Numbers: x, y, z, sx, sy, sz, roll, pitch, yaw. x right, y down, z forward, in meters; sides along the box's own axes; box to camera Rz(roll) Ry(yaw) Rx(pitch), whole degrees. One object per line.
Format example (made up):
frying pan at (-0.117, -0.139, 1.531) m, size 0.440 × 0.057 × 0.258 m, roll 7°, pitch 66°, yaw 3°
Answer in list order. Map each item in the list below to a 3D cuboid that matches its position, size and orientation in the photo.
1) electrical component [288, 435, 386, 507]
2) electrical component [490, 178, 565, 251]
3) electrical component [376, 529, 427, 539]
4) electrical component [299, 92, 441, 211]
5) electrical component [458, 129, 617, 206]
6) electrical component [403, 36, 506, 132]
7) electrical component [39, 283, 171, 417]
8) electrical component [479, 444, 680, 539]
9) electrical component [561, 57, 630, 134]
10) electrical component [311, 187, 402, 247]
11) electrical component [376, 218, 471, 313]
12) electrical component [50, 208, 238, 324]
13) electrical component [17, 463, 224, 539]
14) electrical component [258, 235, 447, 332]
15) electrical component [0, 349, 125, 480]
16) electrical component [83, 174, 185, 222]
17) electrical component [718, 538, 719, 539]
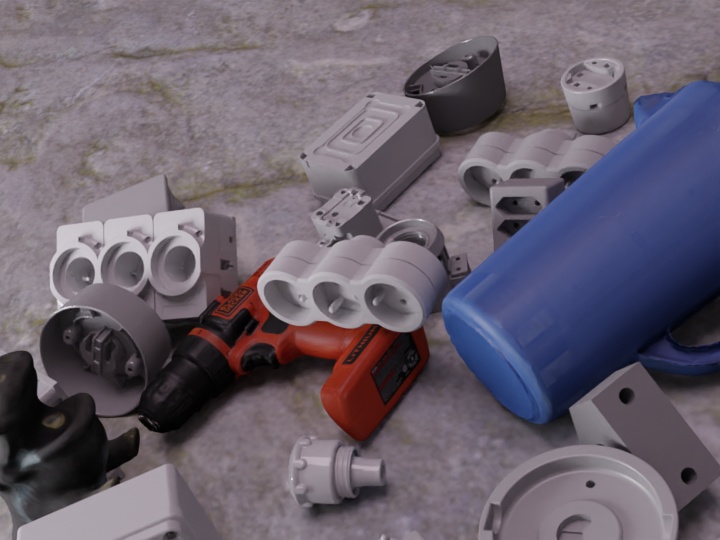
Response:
electrical component at (-0.014, 0.135, 0.719) m, size 0.062 × 0.048 × 0.048 m, roll -2°, pitch 41°, yaw 15°
electrical component at (0.139, -0.039, 0.837) m, size 0.047 × 0.065 × 0.077 m, roll 2°, pitch 15°, yaw 30°
electrical component at (0.018, 0.180, 0.616) m, size 0.066 × 0.076 × 0.047 m, roll -33°, pitch 37°, yaw -12°
electrical component at (0.011, -0.105, 0.987) m, size 0.078 × 0.057 × 0.113 m, roll 19°, pitch 54°, yaw 43°
electrical component at (0.157, -0.092, 0.896) m, size 0.138 × 0.052 × 0.073 m, roll 7°, pitch 47°, yaw 35°
electrical component at (0.091, -0.179, 1.029) m, size 0.099 × 0.064 × 0.099 m, roll -15°, pitch 38°, yaw 12°
electrical component at (-0.205, 0.062, 0.870) m, size 0.099 × 0.099 × 0.064 m, roll 1°, pitch 37°, yaw 29°
electrical component at (0.126, 0.158, 0.598) m, size 0.108 × 0.060 × 0.108 m, roll -15°, pitch 38°, yaw 12°
electrical component at (0.209, -0.152, 0.946) m, size 0.055 × 0.047 × 0.055 m, roll -15°, pitch 38°, yaw 12°
electrical component at (-0.006, -0.030, 0.900) m, size 0.081 × 0.063 × 0.042 m, roll -42°, pitch 42°, yaw -23°
electrical component at (0.044, -0.003, 0.844) m, size 0.078 × 0.057 × 0.058 m, roll -13°, pitch 38°, yaw 14°
electrical component at (-0.186, 0.002, 0.923) m, size 0.150 × 0.062 × 0.089 m, roll -6°, pitch 82°, yaw 23°
electrical component at (-0.140, 0.190, 0.665) m, size 0.109 × 0.108 × 0.056 m, roll -23°, pitch 34°, yaw 1°
electrical component at (0.000, 0.000, 0.774) m, size 0.138 × 0.052 × 0.073 m, roll 2°, pitch 39°, yaw 33°
electrical component at (-0.280, 0.115, 0.835) m, size 0.186 × 0.105 × 0.060 m, roll 18°, pitch 53°, yaw 42°
electrical component at (-0.216, -0.037, 1.033) m, size 0.100 × 0.048 × 0.099 m, roll -22°, pitch 37°, yaw 3°
electrical component at (0.225, 0.166, 0.533) m, size 0.150 × 0.061 × 0.089 m, roll -40°, pitch 40°, yaw -20°
